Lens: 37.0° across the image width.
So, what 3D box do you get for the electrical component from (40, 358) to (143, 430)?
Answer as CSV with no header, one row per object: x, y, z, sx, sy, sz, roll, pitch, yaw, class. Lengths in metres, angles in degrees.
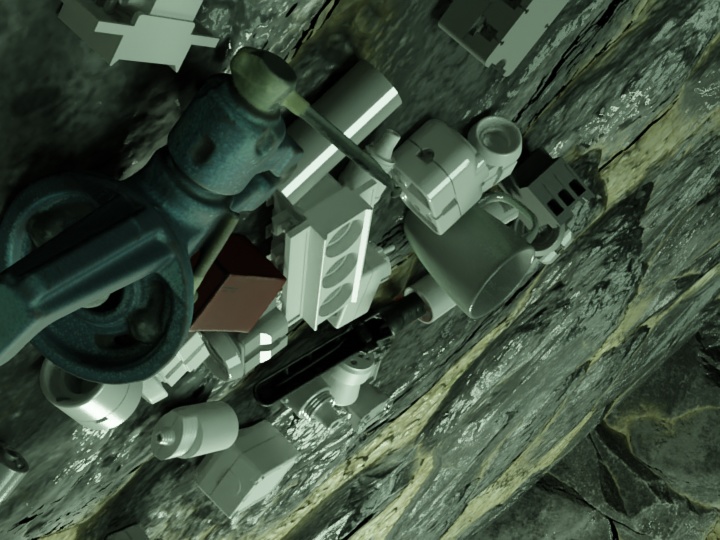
-0.180,0.074,0.716,0.055,0.055,0.047,-42,154,-6,electrical component

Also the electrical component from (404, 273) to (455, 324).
0.090,0.016,1.108,0.081,0.043,0.043,-33,156,-27,electrical component

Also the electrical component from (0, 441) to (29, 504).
-0.257,0.148,0.730,0.065,0.044,0.044,-51,158,3,electrical component

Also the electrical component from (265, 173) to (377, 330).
-0.033,-0.018,0.798,0.079,0.063,0.121,-34,156,-25,electrical component

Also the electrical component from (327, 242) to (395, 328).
0.000,0.000,0.913,0.077,0.047,0.065,-28,153,-37,electrical component

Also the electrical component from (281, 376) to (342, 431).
-0.044,0.129,1.045,0.048,0.062,0.048,-37,157,-19,electrical component

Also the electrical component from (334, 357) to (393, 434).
-0.004,0.132,1.123,0.081,0.064,0.042,-33,156,-28,electrical component

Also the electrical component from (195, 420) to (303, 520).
-0.108,0.189,1.051,0.061,0.061,0.096,-53,165,21,electrical component

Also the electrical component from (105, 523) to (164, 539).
-0.203,0.280,1.028,0.077,0.065,0.047,-10,140,-54,electrical component

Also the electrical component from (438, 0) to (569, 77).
0.102,-0.189,0.743,0.089,0.055,0.050,-52,158,17,electrical component

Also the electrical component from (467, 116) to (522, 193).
0.113,-0.102,0.936,0.066,0.048,0.055,-34,163,-25,electrical component

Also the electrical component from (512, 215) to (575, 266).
0.199,-0.041,1.184,0.078,0.058,0.057,-48,161,8,electrical component

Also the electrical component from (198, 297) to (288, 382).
-0.094,0.048,0.818,0.057,0.058,0.078,-37,157,-25,electrical component

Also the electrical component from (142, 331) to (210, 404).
-0.144,0.062,0.770,0.055,0.048,0.066,-47,160,-17,electrical component

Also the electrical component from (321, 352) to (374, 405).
-0.014,0.102,1.075,0.045,0.045,0.055,-23,150,-43,electrical component

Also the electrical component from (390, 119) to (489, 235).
0.065,-0.078,0.880,0.059,0.053,0.095,-43,158,-5,electrical component

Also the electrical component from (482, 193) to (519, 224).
0.117,-0.051,1.036,0.081,0.043,0.043,-29,153,-36,electrical component

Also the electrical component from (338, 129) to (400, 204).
0.010,-0.078,0.808,0.035,0.035,0.061,-5,134,-58,electrical component

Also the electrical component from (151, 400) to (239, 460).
-0.143,0.136,0.905,0.043,0.043,0.081,-52,157,19,electrical component

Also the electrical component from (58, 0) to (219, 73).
-0.101,-0.132,0.503,0.081,0.042,0.063,-10,136,-57,electrical component
